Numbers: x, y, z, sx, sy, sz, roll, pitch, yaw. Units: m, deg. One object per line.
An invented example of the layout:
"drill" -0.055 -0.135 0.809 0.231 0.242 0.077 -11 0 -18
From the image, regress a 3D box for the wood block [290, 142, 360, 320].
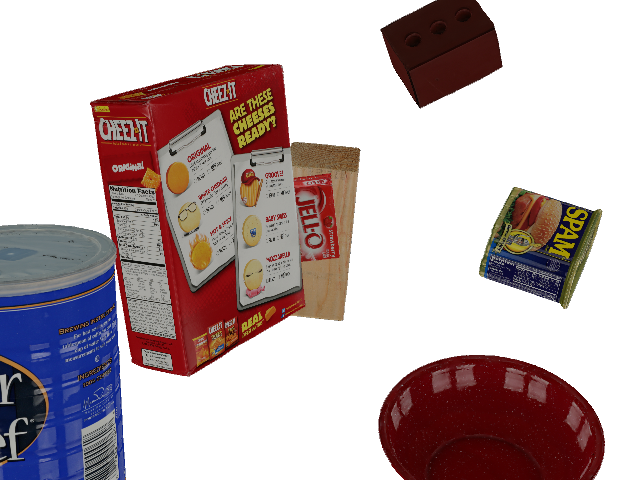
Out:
"wood block" -0.003 -0.012 1.369 0.090 0.206 0.090 6 25 1

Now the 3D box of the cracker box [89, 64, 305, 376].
"cracker box" -0.092 -0.022 0.854 0.072 0.214 0.163 5 20 34

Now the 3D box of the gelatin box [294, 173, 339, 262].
"gelatin box" -0.020 -0.021 1.097 0.073 0.089 0.030 -6 29 -1

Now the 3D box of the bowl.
"bowl" 0.123 0.156 0.784 0.162 0.055 0.162 -1 35 0

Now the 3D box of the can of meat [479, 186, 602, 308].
"can of meat" 0.201 0.004 0.976 0.084 0.057 0.102 19 48 17

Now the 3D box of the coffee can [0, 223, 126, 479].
"coffee can" -0.153 0.072 0.545 0.103 0.140 0.103 0 16 0

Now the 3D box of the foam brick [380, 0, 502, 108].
"foam brick" 0.097 -0.153 0.847 0.078 0.053 0.051 -27 -35 0
